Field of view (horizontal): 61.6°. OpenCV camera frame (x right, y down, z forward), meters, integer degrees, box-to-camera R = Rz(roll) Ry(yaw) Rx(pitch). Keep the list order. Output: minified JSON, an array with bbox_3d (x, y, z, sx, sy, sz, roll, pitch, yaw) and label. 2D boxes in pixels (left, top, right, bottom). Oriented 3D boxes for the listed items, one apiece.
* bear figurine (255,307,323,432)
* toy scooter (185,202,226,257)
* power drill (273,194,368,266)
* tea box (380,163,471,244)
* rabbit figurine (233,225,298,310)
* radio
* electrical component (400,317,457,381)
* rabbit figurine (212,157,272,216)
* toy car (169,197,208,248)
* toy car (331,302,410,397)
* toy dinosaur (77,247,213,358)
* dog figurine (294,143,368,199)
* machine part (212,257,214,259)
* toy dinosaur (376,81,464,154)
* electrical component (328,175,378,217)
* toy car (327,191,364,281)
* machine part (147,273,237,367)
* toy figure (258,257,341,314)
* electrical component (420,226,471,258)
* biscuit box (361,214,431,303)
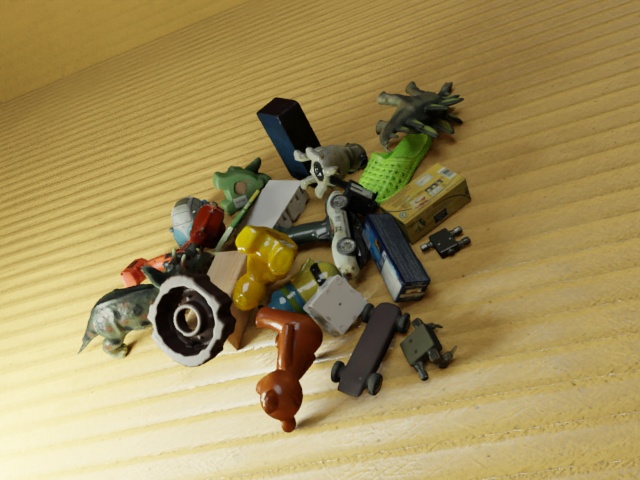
[{"bbox_3d":[-0.071,0.231,0.969,0.132,0.120,0.196,1,53,35],"label":"bear figurine"},{"bbox_3d":[-0.269,-0.037,1.306,0.184,0.075,0.135,-75,8,-77],"label":"toy scooter"},{"bbox_3d":[-0.002,-0.004,1.203,0.207,0.085,0.232,-22,41,14],"label":"power drill"},{"bbox_3d":[0.227,-0.080,1.160,0.170,0.068,0.098,-36,40,-7],"label":"tea box"},{"bbox_3d":[-0.127,0.061,1.110,0.162,0.122,0.173,-63,-2,-84],"label":"rabbit figurine"},{"bbox_3d":[-0.065,-0.251,1.384,0.073,0.229,0.131,-40,37,-15],"label":"radio"},{"bbox_3d":[0.186,0.184,0.928,0.078,0.045,0.102,-52,35,16],"label":"electrical component"},{"bbox_3d":[-0.221,-0.166,1.473,0.159,0.121,0.170,-30,25,-7],"label":"rabbit figurine"},{"bbox_3d":[-0.346,-0.063,1.440,0.109,0.102,0.162,-15,44,14],"label":"toy car"},{"bbox_3d":[0.092,0.194,0.960,0.089,0.053,0.202,12,50,25],"label":"toy car"},{"bbox_3d":[-0.414,0.153,1.183,0.405,0.192,0.131,-23,39,5],"label":"toy dinosaur"},{"bbox_3d":[0.057,-0.188,1.302,0.190,0.121,0.173,-20,30,-24],"label":"dog figurine"},{"bbox_3d":[-0.241,0.060,1.301,0.139,0.039,0.084,-11,37,22],"label":"machine part"},{"bbox_3d":[0.237,-0.310,1.326,0.199,0.104,0.471,14,39,35],"label":"toy dinosaur"},{"bbox_3d":[0.069,-0.098,1.198,0.119,0.047,0.075,21,30,-6],"label":"electrical component"},{"bbox_3d":[0.048,-0.012,1.095,0.056,0.073,0.202,-15,53,10],"label":"toy car"},{"bbox_3d":[-0.247,0.152,1.040,0.179,0.179,0.056,-8,0,22],"label":"machine part"},{"bbox_3d":[-0.034,0.114,1.096,0.180,0.082,0.089,-36,52,-16],"label":"toy figure"},{"bbox_3d":[0.253,0.008,1.089,0.094,0.021,0.063,-26,40,3],"label":"electrical component"},{"bbox_3d":[0.145,0.030,1.066,0.063,0.059,0.203,-3,43,-19],"label":"biscuit box"}]
